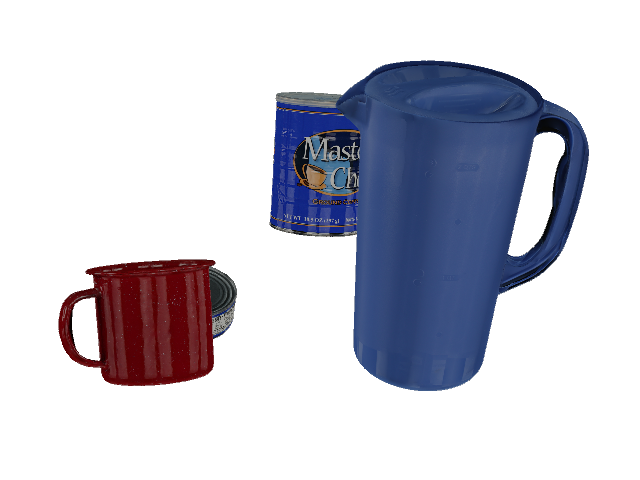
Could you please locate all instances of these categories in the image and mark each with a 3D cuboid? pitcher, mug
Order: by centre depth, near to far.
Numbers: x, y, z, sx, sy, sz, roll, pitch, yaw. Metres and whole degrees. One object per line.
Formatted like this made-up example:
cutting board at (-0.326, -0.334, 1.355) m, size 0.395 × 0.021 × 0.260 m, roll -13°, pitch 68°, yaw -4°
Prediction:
mug at (-0.129, 0.059, 0.763) m, size 0.117 × 0.081 × 0.093 m, roll -6°, pitch 4°, yaw -34°
pitcher at (0.099, -0.008, 0.826) m, size 0.144 × 0.243 × 0.149 m, roll -20°, pitch 36°, yaw -37°

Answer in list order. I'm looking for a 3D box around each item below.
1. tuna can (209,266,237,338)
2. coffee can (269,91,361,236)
tuna can at (-0.123, 0.058, 1.007) m, size 0.086 × 0.034 × 0.086 m, roll 7°, pitch 32°, yaw -4°
coffee can at (0.000, -0.083, 1.133) m, size 0.103 × 0.140 × 0.103 m, roll 4°, pitch 12°, yaw -1°
